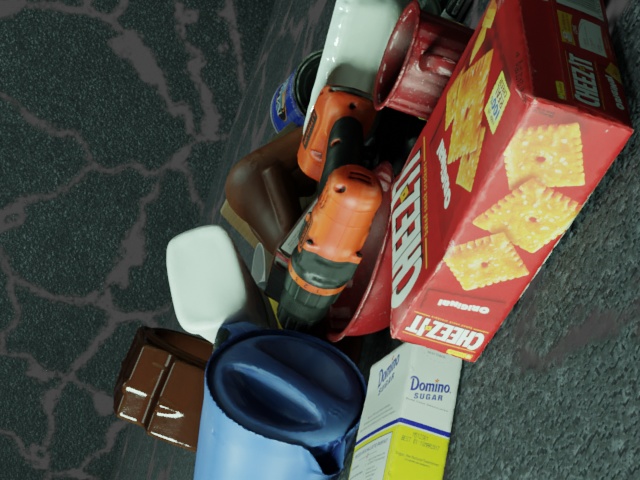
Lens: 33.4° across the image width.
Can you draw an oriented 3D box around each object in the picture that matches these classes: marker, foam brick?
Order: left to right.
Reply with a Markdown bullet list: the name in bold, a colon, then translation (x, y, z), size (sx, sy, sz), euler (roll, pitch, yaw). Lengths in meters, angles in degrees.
- **foam brick**: translation (0.012, 0.085, 1.032), size (0.053, 0.051, 0.078), euler (132, 153, -67)
- **marker**: translation (0.142, -0.242, 0.977), size (0.121, 0.020, 0.020), euler (120, 163, -48)

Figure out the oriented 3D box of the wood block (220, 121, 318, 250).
- **wood block**: translation (-0.056, -0.060, 1.382), size (0.090, 0.091, 0.206), euler (-44, -1, -19)

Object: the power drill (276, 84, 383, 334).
- **power drill**: translation (0.008, -0.031, 0.931), size (0.187, 0.057, 0.185), euler (-88, 18, -46)

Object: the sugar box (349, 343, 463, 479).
- **sugar box**: translation (0.052, 0.163, 0.741), size (0.093, 0.048, 0.176), euler (131, 158, -63)

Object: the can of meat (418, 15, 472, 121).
- **can of meat**: translation (0.099, -0.158, 0.966), size (0.102, 0.057, 0.084), euler (-104, 30, -70)

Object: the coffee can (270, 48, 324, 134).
- **coffee can**: translation (0.000, -0.174, 1.342), size (0.140, 0.102, 0.103), euler (159, 128, -76)

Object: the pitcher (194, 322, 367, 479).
- **pitcher**: translation (-0.053, 0.199, 0.922), size (0.149, 0.145, 0.243), euler (-65, -9, -55)

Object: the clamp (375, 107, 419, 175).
- **clamp**: translation (0.064, -0.038, 1.001), size (0.120, 0.039, 0.171), euler (-110, 32, -76)

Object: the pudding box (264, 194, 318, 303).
- **pudding box**: translation (-0.007, 0.001, 1.043), size (0.113, 0.039, 0.090), euler (-57, -9, -33)

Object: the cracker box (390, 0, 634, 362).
- **cracker box**: translation (0.113, -0.052, 0.700), size (0.164, 0.072, 0.214), euler (-84, 15, -46)

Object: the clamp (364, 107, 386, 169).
- **clamp**: translation (0.048, -0.085, 1.150), size (0.210, 0.036, 0.164), euler (-178, 106, -75)

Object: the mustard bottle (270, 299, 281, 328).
- **mustard bottle**: translation (-0.032, 0.054, 1.263), size (0.096, 0.058, 0.191), euler (83, -163, -61)

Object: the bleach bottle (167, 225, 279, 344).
- **bleach bottle**: translation (-0.082, 0.072, 1.062), size (0.250, 0.068, 0.102), euler (64, -170, -68)

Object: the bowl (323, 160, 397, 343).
- **bowl**: translation (0.055, 0.017, 0.915), size (0.162, 0.055, 0.162), euler (-163, 90, -79)

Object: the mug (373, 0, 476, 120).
- **mug**: translation (0.100, -0.137, 0.861), size (0.117, 0.081, 0.093), euler (-143, 71, -78)

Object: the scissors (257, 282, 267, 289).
- **scissors**: translation (-0.079, 0.147, 1.258), size (0.096, 0.016, 0.202), euler (25, -113, -63)
